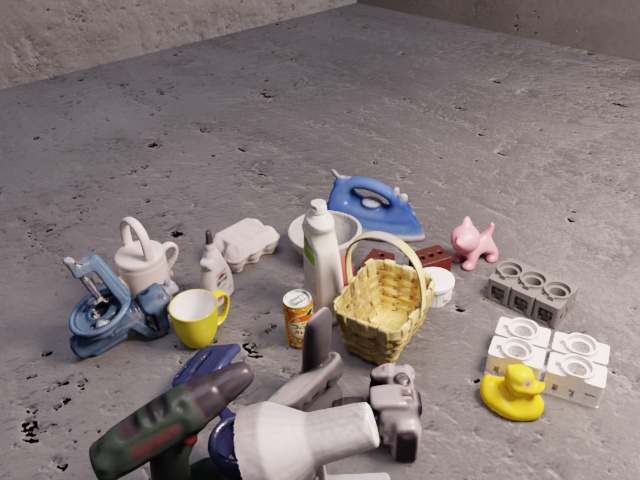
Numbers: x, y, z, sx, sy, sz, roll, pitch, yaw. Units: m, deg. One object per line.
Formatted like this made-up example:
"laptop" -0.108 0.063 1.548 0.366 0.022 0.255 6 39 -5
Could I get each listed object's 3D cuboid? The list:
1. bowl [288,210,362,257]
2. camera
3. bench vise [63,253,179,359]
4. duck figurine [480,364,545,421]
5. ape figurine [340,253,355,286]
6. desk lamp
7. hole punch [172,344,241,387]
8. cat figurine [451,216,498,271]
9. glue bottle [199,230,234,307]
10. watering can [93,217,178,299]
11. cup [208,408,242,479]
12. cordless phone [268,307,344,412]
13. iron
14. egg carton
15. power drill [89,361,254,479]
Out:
"bowl" 0.012 0.005 1.302 0.167 0.075 0.167 -2 35 1
"camera" 0.087 0.262 0.900 0.136 0.101 0.143 -2 35 1
"bench vise" -0.380 0.098 1.064 0.121 0.220 0.208 26 44 35
"duck figurine" 0.316 0.238 0.933 0.104 0.086 0.078 17 39 26
"ape figurine" 0.039 0.064 1.198 0.078 0.092 0.076 -12 36 -13
"desk lamp" -0.001 0.298 0.754 0.203 0.214 0.118 -4 35 -2
"hole punch" -0.193 0.227 0.978 0.100 0.091 0.109 13 38 21
"cat figurine" 0.332 0.000 1.249 0.128 0.118 0.067 -19 38 -23
"glue bottle" -0.215 0.054 1.158 0.037 0.173 0.078 12 37 21
"watering can" -0.369 0.045 1.162 0.100 0.194 0.173 12 37 21
"cup" -0.119 0.311 0.847 0.092 0.095 0.117 -21 39 -25
"cordless phone" -0.029 0.202 0.919 0.093 0.185 0.148 21 41 30
"iron" 0.131 -0.087 1.368 0.257 0.141 0.119 14 38 22
"egg carton" -0.173 0.009 1.312 0.107 0.069 0.151 26 44 35
"power drill" -0.187 0.283 0.792 0.230 0.209 0.075 -21 38 -24
